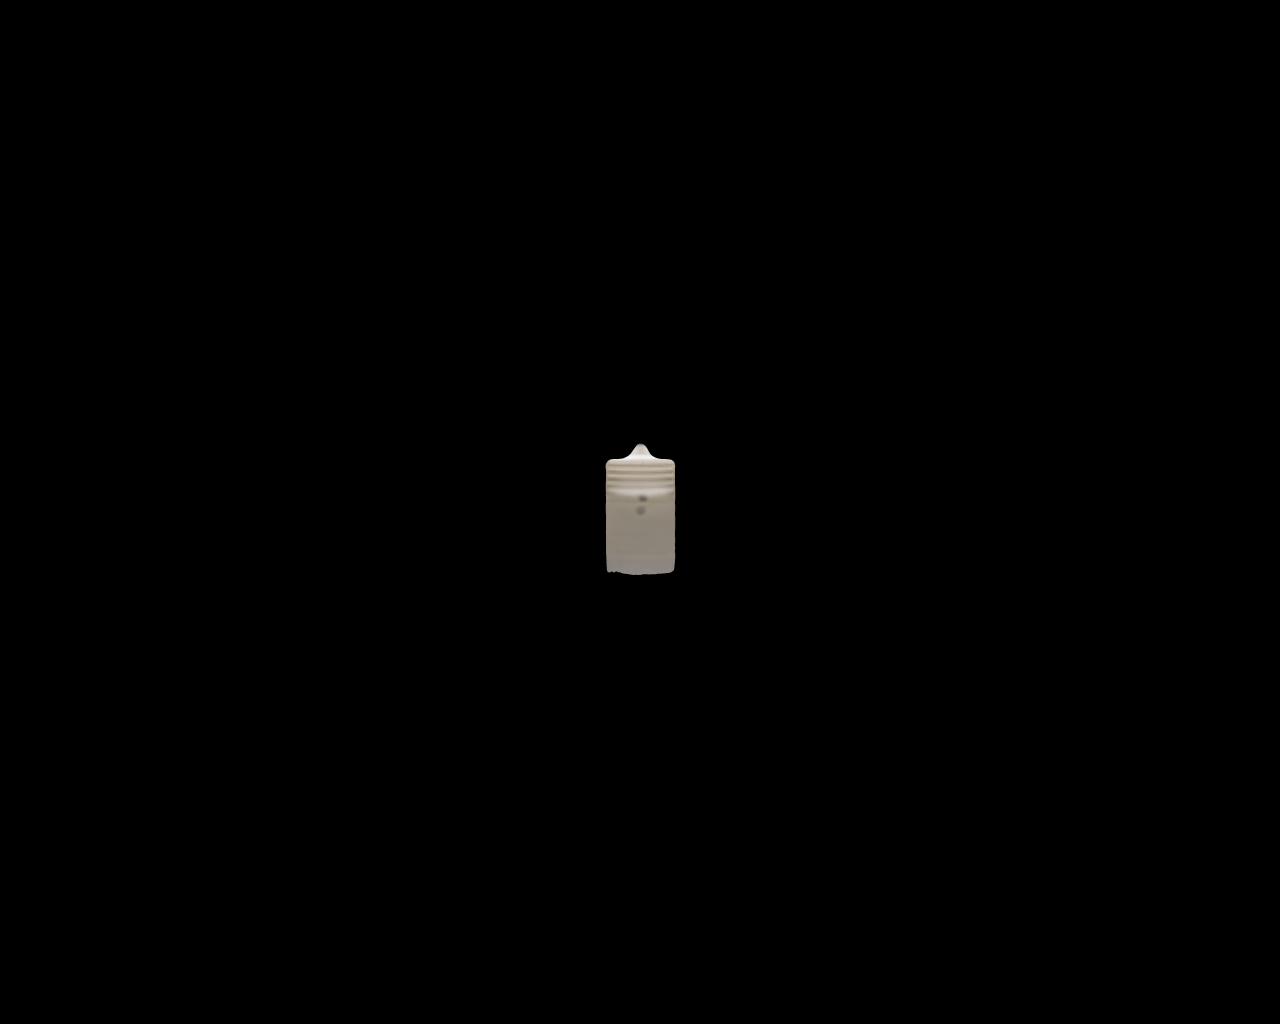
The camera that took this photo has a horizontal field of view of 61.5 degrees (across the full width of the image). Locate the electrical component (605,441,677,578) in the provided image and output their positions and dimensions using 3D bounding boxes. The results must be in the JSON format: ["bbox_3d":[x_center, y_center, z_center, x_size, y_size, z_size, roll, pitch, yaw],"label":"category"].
[{"bbox_3d":[0.001,-0.003,0.650,0.043,0.081,0.043,0,2,0],"label":"electrical component"}]
